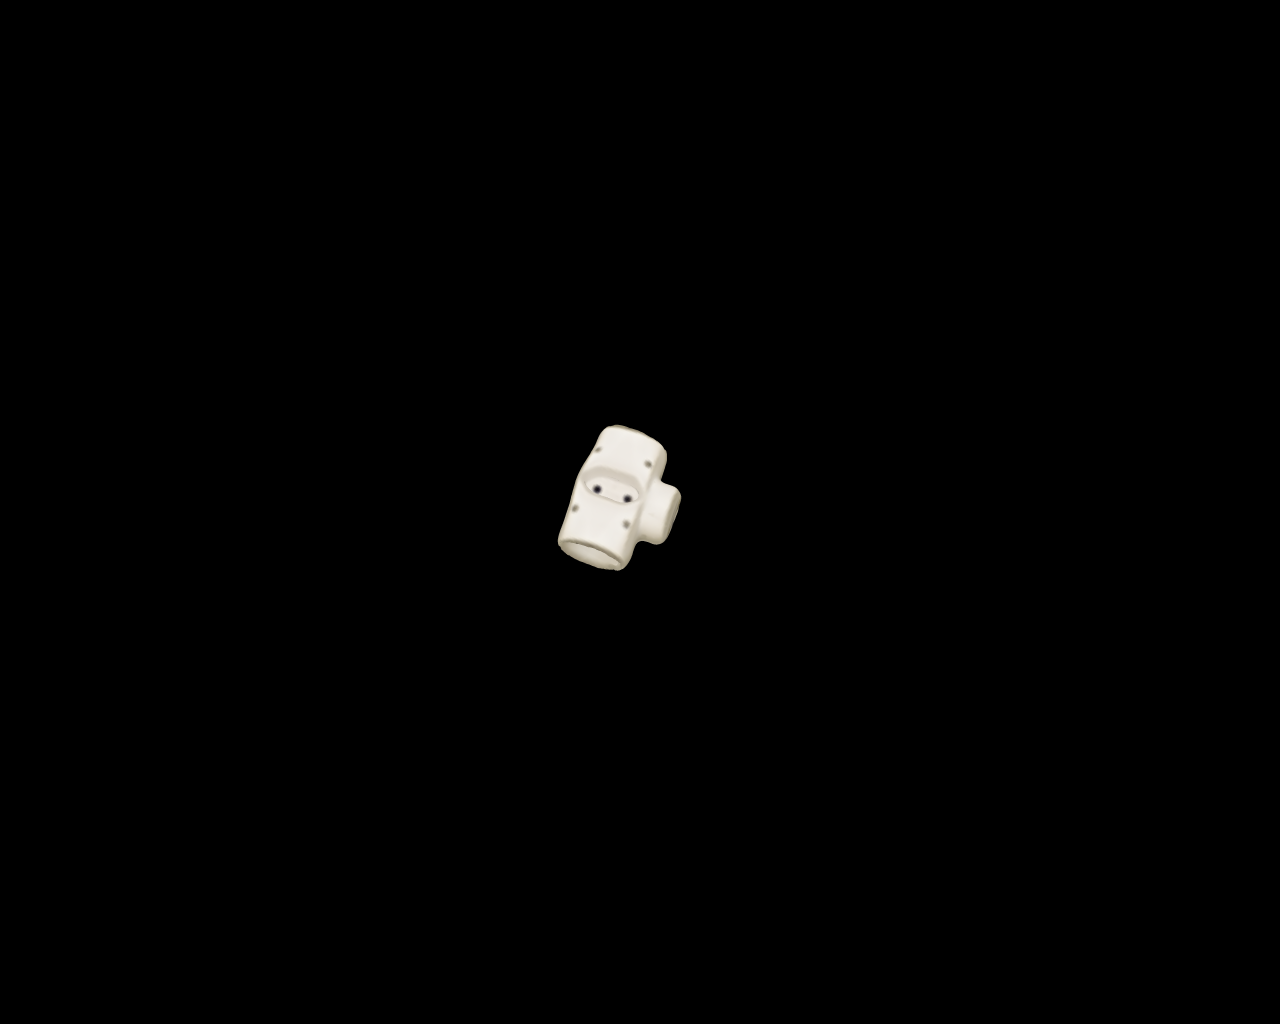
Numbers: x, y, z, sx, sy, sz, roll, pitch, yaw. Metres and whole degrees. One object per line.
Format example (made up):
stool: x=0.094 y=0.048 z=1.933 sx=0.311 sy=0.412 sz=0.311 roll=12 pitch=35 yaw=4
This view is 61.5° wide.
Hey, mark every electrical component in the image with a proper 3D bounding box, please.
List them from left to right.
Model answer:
electrical component: x=0.001 y=-0.003 z=0.650 sx=0.079 sy=0.077 sz=0.043 roll=19 pitch=-19 yaw=7
